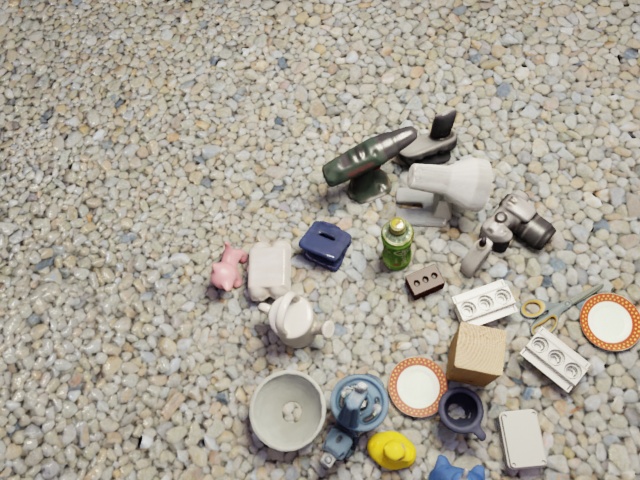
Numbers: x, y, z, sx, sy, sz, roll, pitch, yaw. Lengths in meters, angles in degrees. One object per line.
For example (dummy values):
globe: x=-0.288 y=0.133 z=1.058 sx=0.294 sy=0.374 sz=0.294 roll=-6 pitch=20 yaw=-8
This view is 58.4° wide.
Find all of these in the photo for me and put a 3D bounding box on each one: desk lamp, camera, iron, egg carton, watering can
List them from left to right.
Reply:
egg carton: x=-0.120 y=0.073 z=1.363 sx=0.107 sy=0.069 sz=0.150 roll=-4 pitch=69 yaw=5
watering can: x=-0.054 y=0.171 z=1.253 sx=0.172 sy=0.194 sz=0.101 roll=-3 pitch=69 yaw=6
desk lamp: x=0.276 y=-0.109 z=1.308 sx=0.203 sy=0.214 sz=0.118 roll=1 pitch=70 yaw=7
iron: x=0.255 y=0.558 z=1.103 sx=0.118 sy=0.141 sz=0.258 roll=11 pitch=71 yaw=11
camera: x=0.461 y=-0.031 z=1.319 sx=0.136 sy=0.101 sz=0.143 roll=40 pitch=79 yaw=18

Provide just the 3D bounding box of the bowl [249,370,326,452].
bowl: x=-0.065 y=0.371 z=1.244 sx=0.167 sy=0.075 sz=0.167 roll=-2 pitch=70 yaw=6

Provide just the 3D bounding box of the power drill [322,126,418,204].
power drill: x=0.120 y=-0.172 z=1.352 sx=0.229 sy=0.208 sz=0.075 roll=-23 pitch=69 yaw=-2

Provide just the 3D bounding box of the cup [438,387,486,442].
cup: x=0.298 y=0.368 z=1.193 sx=0.092 sy=0.095 sz=0.117 roll=-37 pitch=70 yaw=-7

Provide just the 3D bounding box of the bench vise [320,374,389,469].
bench vise: x=0.072 y=0.363 z=1.154 sx=0.121 sy=0.220 sz=0.207 roll=10 pitch=71 yaw=10

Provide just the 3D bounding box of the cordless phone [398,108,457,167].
cordless phone: x=0.259 y=-0.253 z=1.379 sx=0.147 sy=0.185 sz=0.094 roll=-24 pitch=69 yaw=-2

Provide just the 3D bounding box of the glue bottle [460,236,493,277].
glue bottle: x=0.353 y=0.026 z=1.271 sx=0.037 sy=0.173 sz=0.078 roll=40 pitch=79 yaw=19

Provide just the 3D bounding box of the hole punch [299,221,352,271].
hole punch: x=0.013 y=0.005 z=1.362 sx=0.108 sy=0.091 sz=0.101 roll=22 pitch=74 yaw=14

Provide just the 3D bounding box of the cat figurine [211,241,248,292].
cat figurine: x=-0.222 y=0.065 z=1.352 sx=0.067 sy=0.118 sz=0.128 roll=3 pitch=70 yaw=8

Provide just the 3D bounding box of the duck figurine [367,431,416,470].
duck figurine: x=0.149 y=0.437 z=1.189 sx=0.104 sy=0.086 sz=0.077 roll=13 pitch=72 yaw=11
